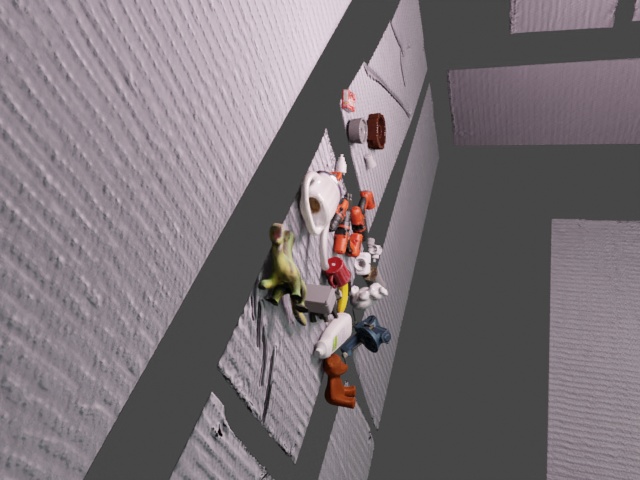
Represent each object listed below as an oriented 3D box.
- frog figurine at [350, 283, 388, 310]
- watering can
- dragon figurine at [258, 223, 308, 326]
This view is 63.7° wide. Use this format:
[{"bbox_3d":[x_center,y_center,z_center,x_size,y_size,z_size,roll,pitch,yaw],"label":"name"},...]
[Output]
[{"bbox_3d":[0.209,0.241,2.184,0.135,0.159,0.124,47,51,-59],"label":"frog figurine"},{"bbox_3d":[0.005,-0.087,1.737,0.229,0.104,0.340,-60,143,-49],"label":"watering can"},{"bbox_3d":[-0.088,0.086,1.559,0.402,0.122,0.248,71,22,-59],"label":"dragon figurine"}]
